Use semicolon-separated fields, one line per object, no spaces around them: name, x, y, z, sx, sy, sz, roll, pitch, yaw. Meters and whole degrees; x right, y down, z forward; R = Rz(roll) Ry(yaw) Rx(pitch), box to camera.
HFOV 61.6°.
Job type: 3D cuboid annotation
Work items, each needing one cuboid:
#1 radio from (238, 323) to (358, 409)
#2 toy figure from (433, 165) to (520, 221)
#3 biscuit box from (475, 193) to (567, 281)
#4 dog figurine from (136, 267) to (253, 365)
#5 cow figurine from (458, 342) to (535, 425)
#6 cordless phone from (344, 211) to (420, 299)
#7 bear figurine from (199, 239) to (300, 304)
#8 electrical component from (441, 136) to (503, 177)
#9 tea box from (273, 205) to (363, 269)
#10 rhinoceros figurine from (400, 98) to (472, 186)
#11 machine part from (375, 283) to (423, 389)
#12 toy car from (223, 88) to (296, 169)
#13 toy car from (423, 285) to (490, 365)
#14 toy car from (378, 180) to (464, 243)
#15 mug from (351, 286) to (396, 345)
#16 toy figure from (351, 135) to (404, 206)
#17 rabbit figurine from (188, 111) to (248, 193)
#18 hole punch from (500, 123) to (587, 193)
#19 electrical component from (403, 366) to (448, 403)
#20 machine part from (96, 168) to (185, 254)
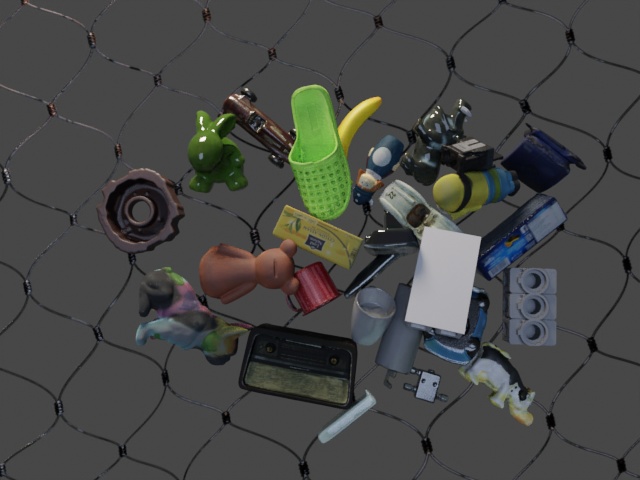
radio;-0.039;0.250;1.086;0.230;0.073;0.131;10;88;3
toy figure;0.311;-0.106;1.072;0.180;0.089;0.082;-12;53;-9
biscuit box;0.389;-0.006;1.076;0.203;0.063;0.059;-38;107;0
dog figurine;-0.248;0.154;1.090;0.219;0.108;0.191;3;84;-1
cow figurine;0.369;0.285;1.068;0.167;0.068;0.098;41;84;3
cordless phone;0.106;0.043;1.055;0.184;0.146;0.089;-45;77;2
bear figurine;-0.136;0.059;1.072;0.196;0.132;0.120;-8;90;1
electrical component;0.304;-0.166;1.047;0.119;0.075;0.047;-16;125;-15
tea box;-0.002;-0.003;1.086;0.170;0.098;0.068;23;88;6
rhinoceros figurine;0.240;-0.204;1.096;0.112;0.073;0.190;29;89;5
machine part;0.170;0.176;1.078;0.079;0.079;0.243;17;89;4
toy car;-0.121;-0.234;1.129;0.202;0.053;0.089;40;87;6
toy car;0.267;0.166;1.059;0.109;0.102;0.161;19;72;13
toy car;0.209;-0.040;1.097;0.202;0.056;0.073;41;90;5
mug;0.096;0.151;1.075;0.081;0.110;0.107;9;127;-11
toy figure;0.114;-0.142;1.110;0.064;0.057;0.154;33;91;43
rabbit figurine;-0.206;-0.175;1.070;0.121;0.170;0.159;6;88;3
hole punch;0.434;-0.158;1.067;0.142;0.116;0.092;42;98;5
electrical component;0.220;0.295;1.096;0.094;0.021;0.063;18;87;4
machine part;-0.375;-0.059;1.131;0.179;0.056;0.179;0;88;3
